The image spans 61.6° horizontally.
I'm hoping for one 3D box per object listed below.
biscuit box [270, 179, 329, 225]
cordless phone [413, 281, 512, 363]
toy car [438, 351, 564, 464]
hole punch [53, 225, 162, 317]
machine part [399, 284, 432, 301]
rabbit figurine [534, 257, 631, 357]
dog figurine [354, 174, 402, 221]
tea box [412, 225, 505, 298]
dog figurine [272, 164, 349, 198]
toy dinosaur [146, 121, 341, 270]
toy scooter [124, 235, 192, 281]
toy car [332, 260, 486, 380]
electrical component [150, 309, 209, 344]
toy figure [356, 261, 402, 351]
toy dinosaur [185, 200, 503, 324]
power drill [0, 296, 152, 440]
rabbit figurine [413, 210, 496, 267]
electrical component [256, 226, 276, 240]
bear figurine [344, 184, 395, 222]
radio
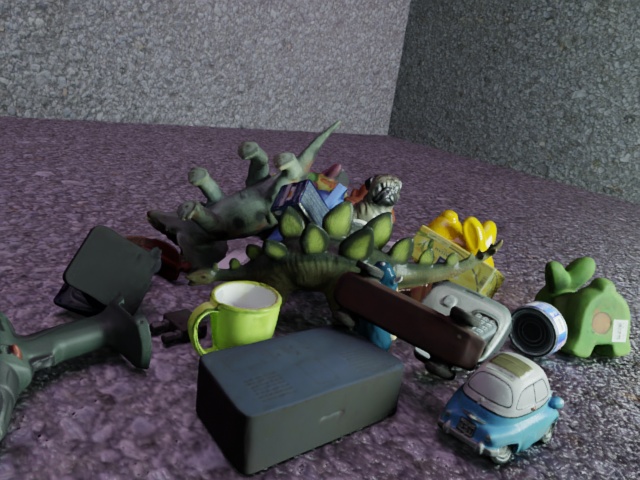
[{"bbox_3d":[-0.002,-0.003,0.891,0.059,0.202,0.063,-11,39,30],"label":"biscuit box"},{"bbox_3d":[0.183,0.138,0.810,0.184,0.088,0.147,-13,27,-39],"label":"cordless phone"},{"bbox_3d":[0.217,0.186,0.642,0.161,0.102,0.109,-5,21,-40],"label":"toy car"},{"bbox_3d":[-0.313,0.059,0.789,0.115,0.092,0.142,34,44,-20],"label":"hole punch"},{"bbox_3d":[0.118,0.078,0.999,0.179,0.056,0.179,6,18,-2],"label":"machine part"},{"bbox_3d":[0.423,0.112,0.921,0.121,0.159,0.170,-6,6,-13],"label":"rabbit figurine"},{"bbox_3d":[0.087,-0.065,1.206,0.172,0.190,0.121,8,18,5],"label":"dog figurine"},{"bbox_3d":[0.259,0.048,1.036,0.170,0.068,0.098,34,3,33],"label":"tea box"},{"bbox_3d":[-0.033,-0.134,1.376,0.219,0.108,0.191,-6,7,44],"label":"dog figurine"},{"bbox_3d":[-0.127,-0.067,0.986,0.405,0.192,0.131,-21,55,1],"label":"toy dinosaur"},{"bbox_3d":[-0.301,0.038,0.915,0.135,0.075,0.184,17,16,22],"label":"toy scooter"},{"bbox_3d":[0.109,0.100,0.683,0.202,0.089,0.053,24,0,22],"label":"toy car"},{"bbox_3d":[-0.194,0.124,0.777,0.094,0.021,0.063,-9,25,-44],"label":"electrical component"},{"bbox_3d":[0.080,0.097,0.764,0.064,0.154,0.058,4,20,-10],"label":"toy figure"},{"bbox_3d":[0.036,0.046,0.819,0.472,0.198,0.105,1,34,-9],"label":"toy dinosaur"},{"bbox_3d":[-0.306,0.138,0.616,0.207,0.085,0.232,-16,27,-37],"label":"power drill"},{"bbox_3d":[0.306,0.025,1.136,0.122,0.162,0.173,9,31,-40],"label":"rabbit figurine"},{"bbox_3d":[-0.095,-0.038,1.257,0.134,0.058,0.115,6,16,-9],"label":"electrical component"},{"bbox_3d":[0.112,-0.071,1.403,0.120,0.131,0.196,16,38,25],"label":"bear figurine"},{"bbox_3d":[-0.024,0.171,0.632,0.229,0.073,0.131,-5,21,-39],"label":"radio"}]
